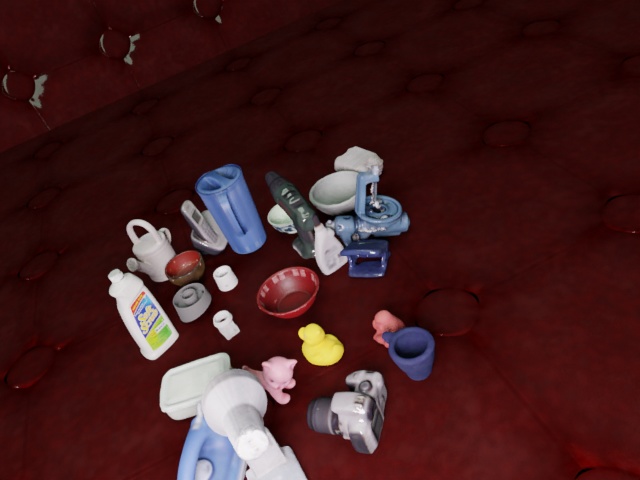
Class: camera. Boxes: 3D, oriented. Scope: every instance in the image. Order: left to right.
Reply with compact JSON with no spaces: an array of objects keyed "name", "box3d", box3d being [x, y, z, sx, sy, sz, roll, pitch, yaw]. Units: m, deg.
[{"name":"camera","box3d":[0.049,0.319,1.099,0.136,0.101,0.143,-3,42,23]}]

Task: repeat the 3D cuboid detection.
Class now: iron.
[{"name":"iron","box3d":[-0.221,0.436,1.053,0.118,0.142,0.258,-10,39,15]}]

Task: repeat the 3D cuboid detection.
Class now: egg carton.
[{"name":"egg carton","box3d":[0.116,-0.228,1.750,0.107,0.069,0.149,-39,41,-21]}]

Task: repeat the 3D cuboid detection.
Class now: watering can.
[{"name":"watering can","box3d":[-0.482,0.025,1.630,0.101,0.194,0.172,-15,38,8]}]

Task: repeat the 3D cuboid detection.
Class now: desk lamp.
[{"name":"desk lamp","box3d":[-0.116,0.362,1.033,0.118,0.214,0.202,-31,39,-11]}]

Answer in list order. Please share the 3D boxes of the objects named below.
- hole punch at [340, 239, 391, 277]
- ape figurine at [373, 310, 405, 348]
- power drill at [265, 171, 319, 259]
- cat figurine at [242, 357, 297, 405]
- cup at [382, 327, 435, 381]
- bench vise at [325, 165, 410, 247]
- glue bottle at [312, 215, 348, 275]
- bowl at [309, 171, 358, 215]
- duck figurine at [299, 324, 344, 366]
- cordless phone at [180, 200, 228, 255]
[{"name":"hole punch","box3d":[0.113,0.031,1.424,0.108,0.091,0.101,-2,42,24]},{"name":"ape figurine","box3d":[0.142,0.184,1.224,0.076,0.092,0.077,-14,38,10]},{"name":"power drill","box3d":[-0.062,-0.061,1.521,0.076,0.209,0.228,-32,39,-13]},{"name":"cat figurine","box3d":[-0.104,0.283,1.201,0.127,0.118,0.067,-1,42,24]},{"name":"cup","box3d":[0.179,0.232,1.147,0.117,0.095,0.092,18,52,39]},{"name":"bench vise","box3d":[0.112,-0.075,1.445,0.207,0.220,0.121,-29,38,-9]},{"name":"glue bottle","box3d":[0.013,0.005,1.435,0.078,0.173,0.037,-34,39,-15]},{"name":"bowl","box3d":[0.057,-0.123,1.648,0.167,0.075,0.167,-13,39,11]},{"name":"duck figurine","box3d":[-0.002,0.221,1.253,0.104,0.086,0.078,11,49,35]},{"name":"cordless phone","box3d":[-0.336,-0.059,1.669,0.094,0.185,0.147,-10,39,15]}]
